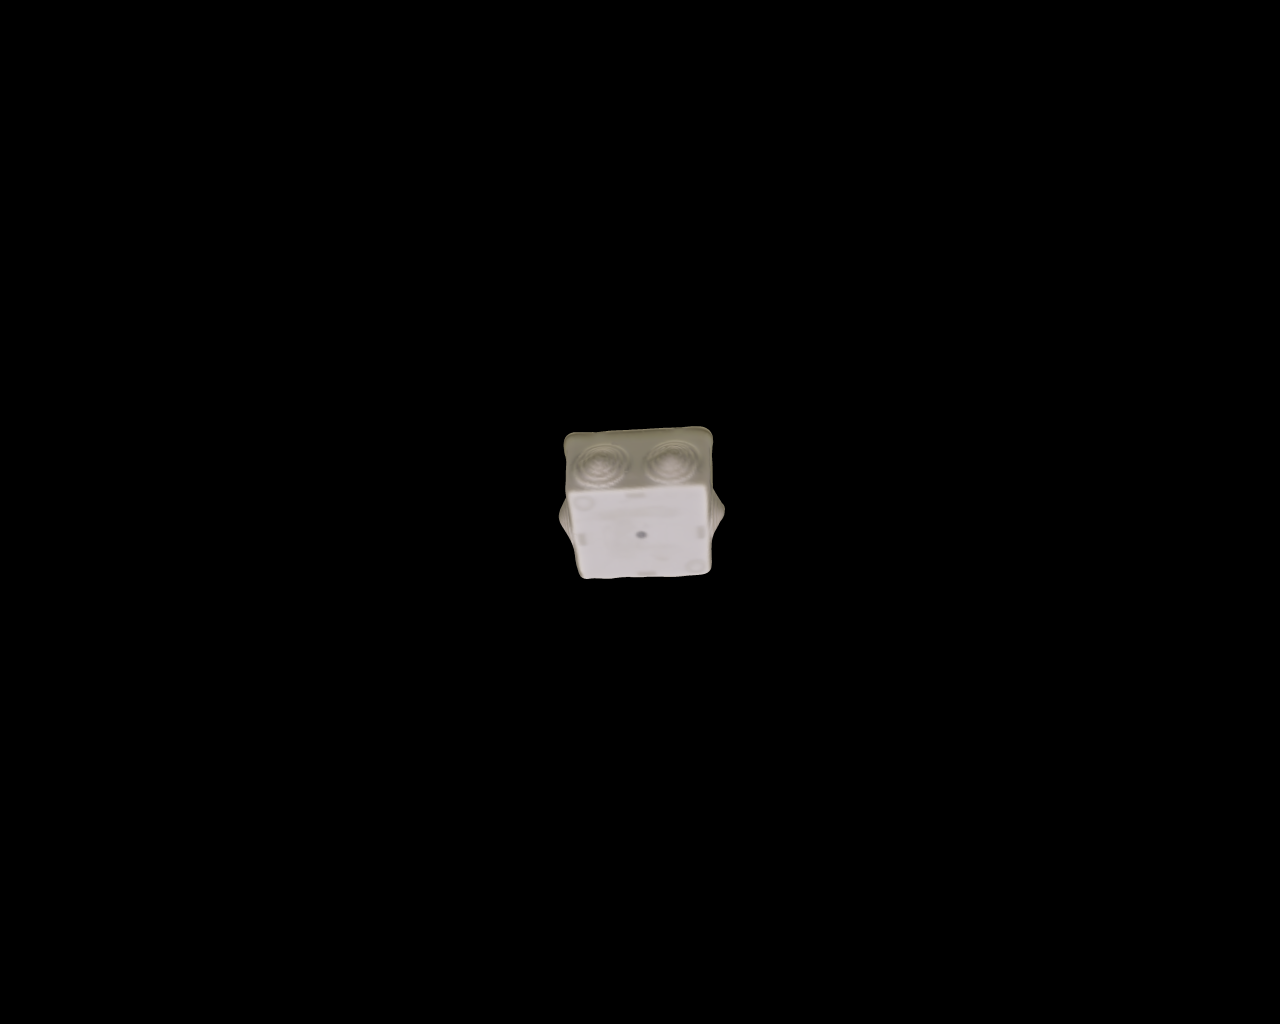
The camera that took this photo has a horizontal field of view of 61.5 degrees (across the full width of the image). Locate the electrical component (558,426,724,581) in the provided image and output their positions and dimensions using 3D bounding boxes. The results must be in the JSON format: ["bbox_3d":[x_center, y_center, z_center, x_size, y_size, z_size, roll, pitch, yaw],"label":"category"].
[{"bbox_3d":[0.001,-0.003,0.650,0.100,0.048,0.099,-2,-43,2],"label":"electrical component"}]
